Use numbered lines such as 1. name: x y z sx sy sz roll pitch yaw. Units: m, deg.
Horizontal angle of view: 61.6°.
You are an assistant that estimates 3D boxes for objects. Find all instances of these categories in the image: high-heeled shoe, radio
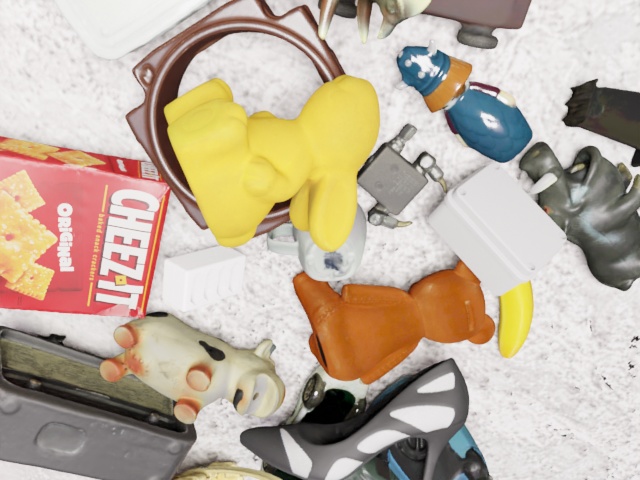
1. high-heeled shoe: 0.035 0.187 0.595 0.249 0.086 0.145 7 84 10
2. radio: -0.253 0.183 0.577 0.229 0.131 0.073 28 93 -31

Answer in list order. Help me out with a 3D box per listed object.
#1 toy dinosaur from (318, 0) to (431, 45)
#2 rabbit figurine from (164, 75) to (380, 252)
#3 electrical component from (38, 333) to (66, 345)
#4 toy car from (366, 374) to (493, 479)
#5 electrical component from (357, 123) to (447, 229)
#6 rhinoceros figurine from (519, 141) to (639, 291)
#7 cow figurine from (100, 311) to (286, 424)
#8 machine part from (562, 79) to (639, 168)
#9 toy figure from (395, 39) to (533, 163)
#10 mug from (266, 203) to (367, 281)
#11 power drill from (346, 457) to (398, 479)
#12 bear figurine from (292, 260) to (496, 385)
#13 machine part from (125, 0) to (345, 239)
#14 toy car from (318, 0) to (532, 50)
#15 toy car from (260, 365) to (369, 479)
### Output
1. toy dinosaur: -0.063 -0.312 0.386 0.405 0.131 0.192 37 132 -1
2. rabbit figurine: -0.022 -0.067 0.444 0.173 0.122 0.162 -27 112 -9
3. electrical component: -0.359 0.184 0.658 0.115 0.058 0.134 -2 110 4
4. toy car: 0.138 0.247 0.646 0.109 0.162 0.102 -49 147 7
5. electrical component: 0.083 -0.060 0.567 0.102 0.045 0.078 -42 106 15
6. rhinoceros figurine: 0.286 -0.030 0.566 0.112 0.073 0.190 -36 108 24
7. cow figurine: -0.131 0.145 0.618 0.195 0.127 0.085 24 109 8
8. machine part: 0.318 -0.120 0.546 0.139 0.039 0.084 18 115 -7
9. toy figure: 0.139 -0.138 0.532 0.154 0.058 0.064 39 100 -8
10. mug: -0.001 -0.002 0.557 0.110 0.107 0.080 3 109 -3
11. power drill: 0.064 0.393 0.718 0.232 0.086 0.207 42 109 -12
12. bear figurine: 0.084 0.077 0.597 0.196 0.132 0.120 -21 112 -11
13. machine part: -0.066 -0.116 0.527 0.201 0.087 0.200 -27 108 12
14. toy car: 0.093 -0.238 0.497 0.202 0.053 0.089 12 115 1
15. toy car: -0.008 0.236 0.674 0.073 0.056 0.201 25 111 -12
